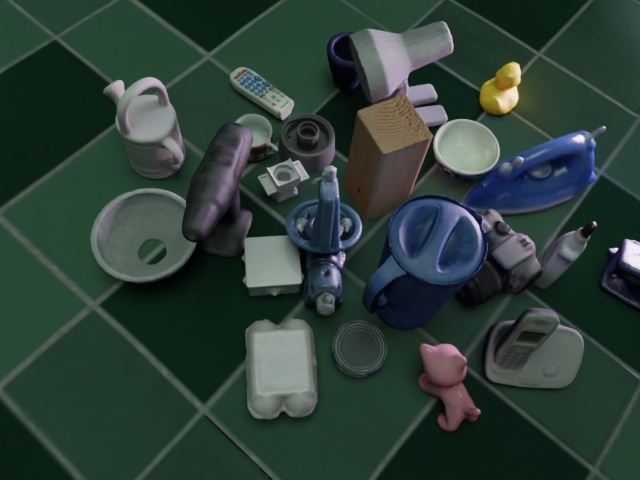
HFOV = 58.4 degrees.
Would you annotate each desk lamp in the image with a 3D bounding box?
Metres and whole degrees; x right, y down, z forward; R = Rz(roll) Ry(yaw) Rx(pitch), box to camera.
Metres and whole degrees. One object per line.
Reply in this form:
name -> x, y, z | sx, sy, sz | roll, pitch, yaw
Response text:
desk lamp -> 0.147, -0.298, 1.042 | 0.203, 0.213, 0.118 | -14, 65, -11

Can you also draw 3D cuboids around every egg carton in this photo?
egg carton -> -0.057, 0.191, 0.858 | 0.107, 0.069, 0.150 | -3, 64, -7

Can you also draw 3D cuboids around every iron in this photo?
iron -> 0.379, -0.127, 1.016 | 0.258, 0.141, 0.118 | -19, 66, -14

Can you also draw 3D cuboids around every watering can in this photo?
watering can -> -0.296, -0.198, 0.963 | 0.172, 0.194, 0.101 | 22, 64, 6

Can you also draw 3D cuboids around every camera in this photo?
camera -> 0.276, 0.035, 0.948 | 0.137, 0.101, 0.143 | -31, 70, -18

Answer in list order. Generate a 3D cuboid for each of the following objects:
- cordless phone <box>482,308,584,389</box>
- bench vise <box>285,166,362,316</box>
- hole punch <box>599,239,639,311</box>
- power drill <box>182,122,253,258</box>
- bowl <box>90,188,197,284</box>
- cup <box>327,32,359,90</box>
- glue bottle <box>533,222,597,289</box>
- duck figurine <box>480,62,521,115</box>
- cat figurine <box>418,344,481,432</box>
cordless phone -> 0.331, 0.154, 0.846 | 0.147, 0.185, 0.094 | 4, 63, -3
bench vise -> 0.019, 0.000, 0.877 | 0.121, 0.220, 0.207 | -16, 66, -12
hole punch -> 0.547, 0.050, 0.970 | 0.108, 0.091, 0.101 | 31, 65, 11
power drill -> -0.155, -0.058, 0.897 | 0.075, 0.208, 0.229 | 11, 63, 1
bowl -> -0.277, 0.003, 0.931 | 0.167, 0.075, 0.167 | 2, 63, -4
cup -> 0.065, -0.350, 1.127 | 0.118, 0.095, 0.091 | -37, 72, -20
glue bottle -> 0.400, 0.017, 0.928 | 0.037, 0.173, 0.078 | 31, 65, 11
duck figurine -> 0.365, -0.308, 1.137 | 0.077, 0.086, 0.105 | 28, 64, 9
cat figurine -> 0.193, 0.209, 0.844 | 0.067, 0.118, 0.127 | -23, 67, -15
